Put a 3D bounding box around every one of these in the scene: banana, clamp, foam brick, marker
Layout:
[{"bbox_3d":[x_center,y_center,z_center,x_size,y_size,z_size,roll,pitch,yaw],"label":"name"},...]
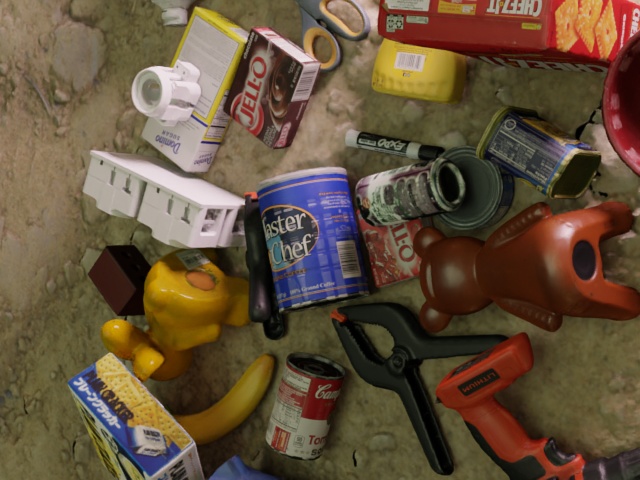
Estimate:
[{"bbox_3d":[-0.123,0.201,1.278,0.198,0.037,0.069,-28,75,31],"label":"banana"},{"bbox_3d":[-0.064,0.031,1.216,0.039,0.120,0.171,-3,66,1],"label":"clamp"},{"bbox_3d":[0.092,0.138,1.130,0.210,0.036,0.165,26,105,33],"label":"clamp"},{"bbox_3d":[-0.246,0.051,1.351,0.078,0.052,0.051,50,116,23],"label":"foam brick"},{"bbox_3d":[0.081,-0.100,1.146,0.121,0.020,0.020,15,99,34],"label":"marker"}]

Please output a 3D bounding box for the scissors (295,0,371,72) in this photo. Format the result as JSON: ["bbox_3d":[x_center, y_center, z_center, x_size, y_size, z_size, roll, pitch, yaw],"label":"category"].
[{"bbox_3d":[-0.027,-0.263,1.220,0.202,0.016,0.096,33,109,30],"label":"scissors"}]

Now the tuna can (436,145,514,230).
[{"bbox_3d":[0.153,-0.053,1.088,0.086,0.033,0.086,1,91,34],"label":"tuna can"}]

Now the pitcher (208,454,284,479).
[{"bbox_3d":[-0.016,0.344,1.159,0.243,0.149,0.145,10,62,31],"label":"pitcher"}]

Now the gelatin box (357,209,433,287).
[{"bbox_3d":[0.085,-0.001,1.138,0.073,0.030,0.089,-19,80,33],"label":"gelatin box"}]

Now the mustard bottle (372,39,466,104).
[{"bbox_3d":[0.115,-0.241,1.098,0.096,0.058,0.192,14,99,33],"label":"mustard bottle"}]

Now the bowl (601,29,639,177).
[{"bbox_3d":[0.335,-0.122,0.941,0.162,0.055,0.162,4,98,26],"label":"bowl"}]

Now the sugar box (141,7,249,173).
[{"bbox_3d":[-0.142,-0.179,1.283,0.093,0.048,0.176,38,115,28],"label":"sugar box"}]

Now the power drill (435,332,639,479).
[{"bbox_3d":[0.212,0.186,1.013,0.185,0.057,0.187,-33,87,28],"label":"power drill"}]

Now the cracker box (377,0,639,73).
[{"bbox_3d":[0.176,-0.196,0.963,0.164,0.213,0.072,12,99,34],"label":"cracker box"}]

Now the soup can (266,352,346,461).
[{"bbox_3d":[-0.017,0.185,1.187,0.069,0.068,0.102,23,104,32],"label":"soup can"}]

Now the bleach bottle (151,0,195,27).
[{"bbox_3d":[-0.169,-0.386,1.290,0.103,0.067,0.251,3,94,34],"label":"bleach bottle"}]

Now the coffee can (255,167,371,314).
[{"bbox_3d":[-0.008,0.001,1.158,0.103,0.102,0.140,-16,82,33],"label":"coffee can"}]

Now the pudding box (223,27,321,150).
[{"bbox_3d":[-0.056,-0.173,1.218,0.090,0.039,0.114,39,120,27],"label":"pudding box"}]

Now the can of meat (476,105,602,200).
[{"bbox_3d":[0.210,-0.081,1.010,0.084,0.101,0.057,36,110,26],"label":"can of meat"}]
